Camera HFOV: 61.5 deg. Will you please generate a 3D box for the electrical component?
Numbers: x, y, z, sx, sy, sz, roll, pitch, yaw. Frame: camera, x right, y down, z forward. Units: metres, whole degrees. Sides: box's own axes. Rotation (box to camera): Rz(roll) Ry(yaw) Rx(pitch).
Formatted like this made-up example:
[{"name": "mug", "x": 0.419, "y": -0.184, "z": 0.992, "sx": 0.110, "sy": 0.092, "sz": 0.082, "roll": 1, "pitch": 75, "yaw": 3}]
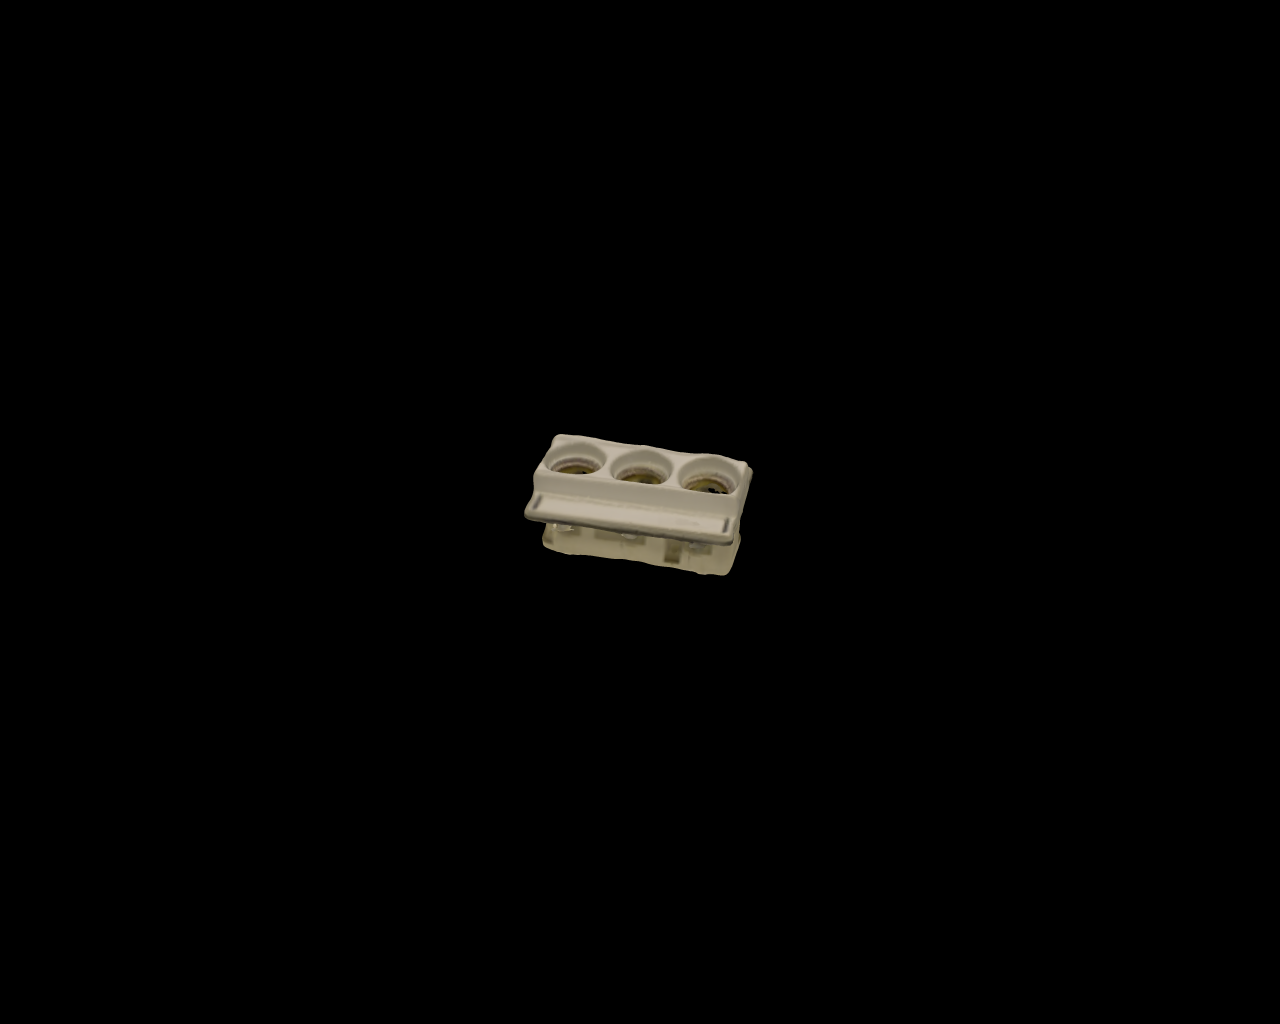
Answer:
[{"name": "electrical component", "x": 0.001, "y": -0.003, "z": 0.650, "sx": 0.121, "sy": 0.063, "sz": 0.079, "roll": 8, "pitch": 36, "yaw": 11}]
